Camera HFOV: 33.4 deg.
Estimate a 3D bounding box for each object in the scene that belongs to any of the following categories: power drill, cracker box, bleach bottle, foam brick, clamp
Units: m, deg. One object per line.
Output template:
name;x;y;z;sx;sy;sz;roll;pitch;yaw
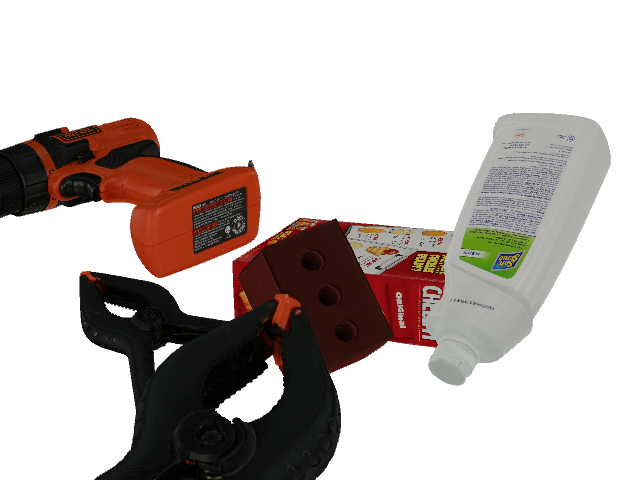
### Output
power drill;-0.149;-0.033;0.744;0.188;0.057;0.184;22;34;38
cracker box;0.046;0.037;1.017;0.214;0.072;0.164;6;17;21
bleach bottle;0.141;0.005;0.833;0.103;0.250;0.068;6;-41;37
foam brick;-0.004;0.038;0.614;0.052;0.078;0.051;-22;-9;-27
clamp;-0.149;0.083;1.002;0.164;0.036;0.210;-22;42;-35
clamp;-0.032;0.090;0.390;0.120;0.039;0.171;24;49;17
